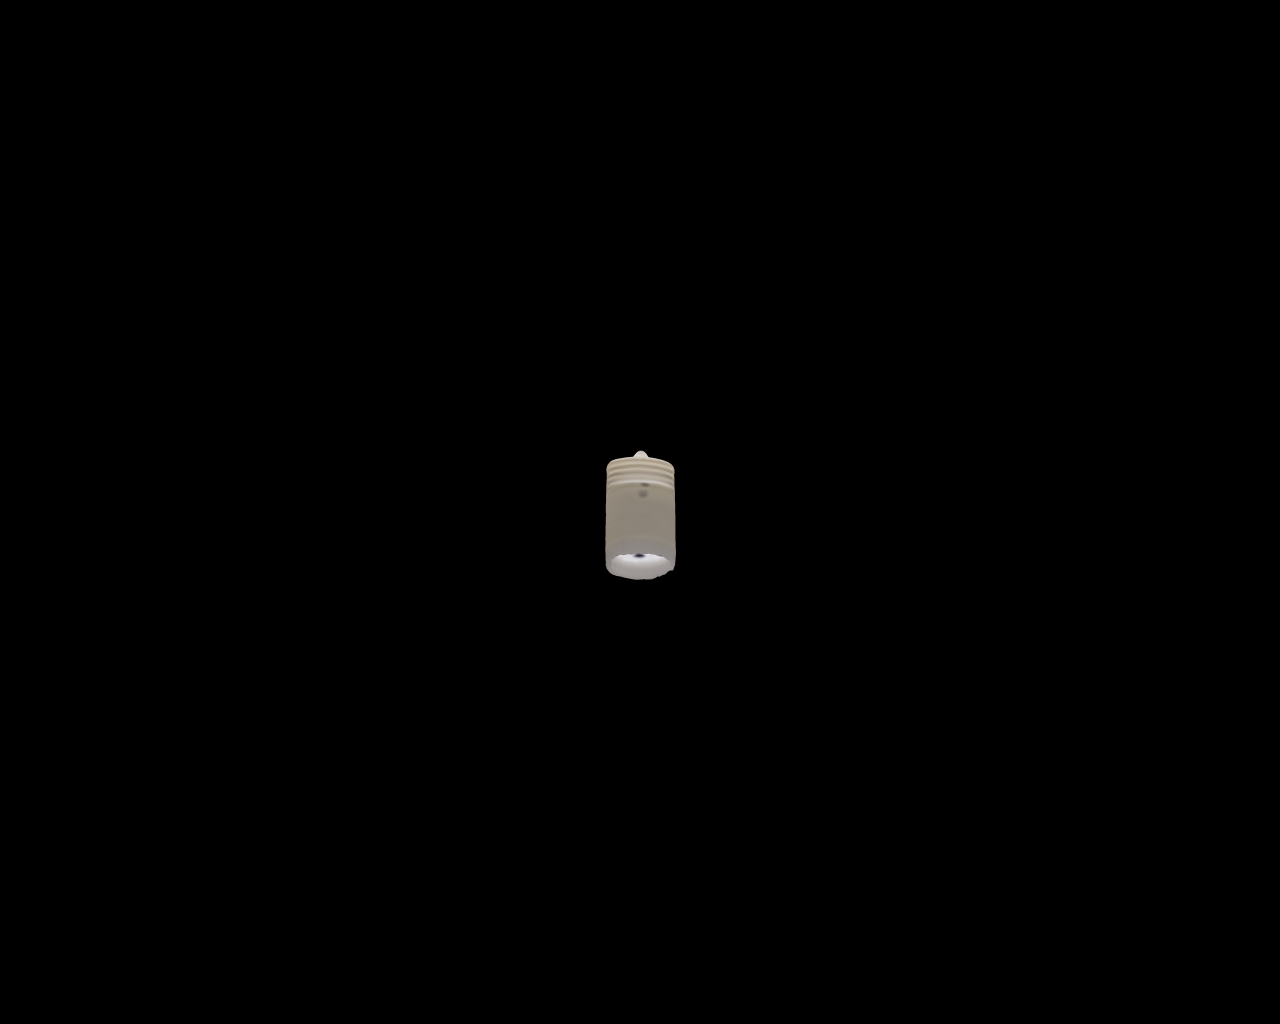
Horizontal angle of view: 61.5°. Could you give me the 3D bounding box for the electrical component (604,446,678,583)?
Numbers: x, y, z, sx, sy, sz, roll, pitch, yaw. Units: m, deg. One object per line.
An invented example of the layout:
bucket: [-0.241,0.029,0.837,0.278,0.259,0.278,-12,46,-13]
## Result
electrical component: [0.001,-0.003,0.650,0.043,0.081,0.043,0,-26,0]
